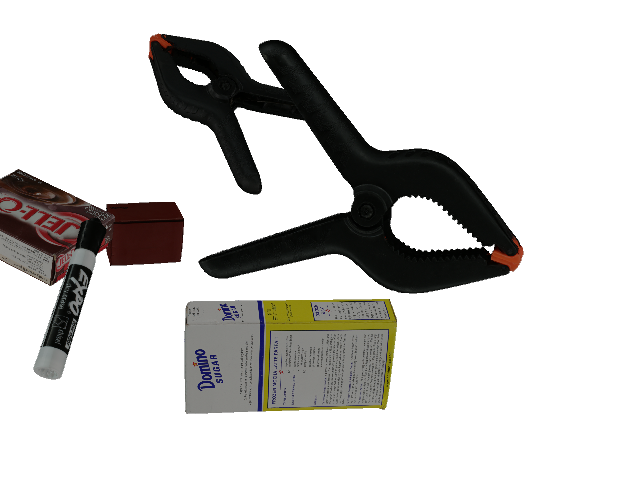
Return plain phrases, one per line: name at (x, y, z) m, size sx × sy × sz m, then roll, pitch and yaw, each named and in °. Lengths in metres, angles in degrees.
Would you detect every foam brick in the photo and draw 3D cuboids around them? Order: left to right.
foam brick at (-0.190, -0.008, 1.147) m, size 0.078 × 0.051 × 0.053 m, roll -3°, pitch 24°, yaw -16°

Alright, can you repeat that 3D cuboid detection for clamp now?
clamp at (-0.074, -0.127, 0.935) m, size 0.120 × 0.171 × 0.039 m, roll -36°, pitch -13°, yaw -34°
clamp at (0.030, -0.032, 0.687) m, size 0.210 × 0.165 × 0.036 m, roll 14°, pitch 16°, yaw 12°

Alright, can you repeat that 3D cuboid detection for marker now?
marker at (-0.169, 0.036, 0.726) m, size 0.020 × 0.121 × 0.020 m, roll 7°, pitch -32°, yaw 4°

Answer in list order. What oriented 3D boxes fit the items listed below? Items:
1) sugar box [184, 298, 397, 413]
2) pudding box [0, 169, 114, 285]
sugar box at (-0.027, 0.098, 0.909) m, size 0.176 × 0.093 × 0.048 m, roll 2°, pitch 27°, yaw -5°
pudding box at (-0.255, -0.013, 0.950) m, size 0.113 × 0.039 × 0.089 m, roll 23°, pitch 31°, yaw 15°
